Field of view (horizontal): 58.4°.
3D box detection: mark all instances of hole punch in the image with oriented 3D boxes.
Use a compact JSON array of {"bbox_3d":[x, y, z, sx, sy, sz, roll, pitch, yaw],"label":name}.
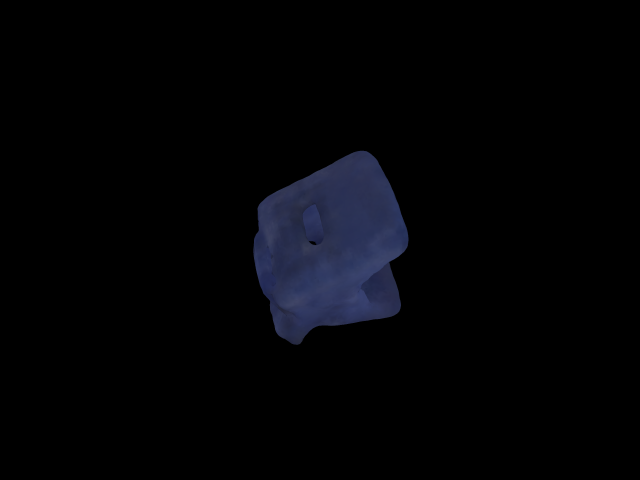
[{"bbox_3d":[0.004,0.001,0.400,0.101,0.091,0.108,-9,46,-8],"label":"hole punch"}]
